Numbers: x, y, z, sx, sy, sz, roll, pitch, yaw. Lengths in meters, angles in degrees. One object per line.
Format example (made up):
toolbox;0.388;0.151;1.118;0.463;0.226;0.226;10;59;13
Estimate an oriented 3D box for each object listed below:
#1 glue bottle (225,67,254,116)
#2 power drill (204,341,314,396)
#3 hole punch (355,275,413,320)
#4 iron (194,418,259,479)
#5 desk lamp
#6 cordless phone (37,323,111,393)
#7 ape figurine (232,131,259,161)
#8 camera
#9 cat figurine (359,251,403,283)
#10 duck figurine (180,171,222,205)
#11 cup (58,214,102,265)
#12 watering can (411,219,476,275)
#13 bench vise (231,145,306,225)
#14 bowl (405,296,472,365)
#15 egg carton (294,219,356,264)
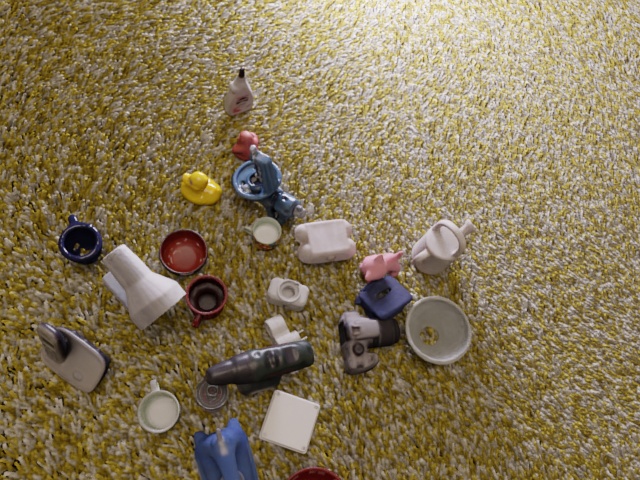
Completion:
glue bottle;-0.207;-0.389;1.480;0.078;0.173;0.037;-29;77;-19
power drill;-0.131;0.277;1.220;0.230;0.208;0.075;-14;72;-16
hole punch;0.153;0.143;1.391;0.109;0.091;0.101;-32;78;-20
iron;-0.175;0.500;1.162;0.119;0.141;0.258;-17;73;-16
desk lamp;-0.389;0.103;1.233;0.203;0.213;0.118;45;68;8
cordless phone;-0.512;0.235;1.174;0.147;0.185;0.094;32;67;3
ape figurine;-0.190;-0.249;1.474;0.078;0.092;0.076;-25;76;-19
camera;0.121;0.234;1.344;0.137;0.100;0.143;-4;70;-12
cat figurine;0.149;0.061;1.407;0.128;0.117;0.067;-24;75;-18
duck figurine;-0.293;-0.135;1.413;0.104;0.086;0.077;17;67;-4
cup;-0.542;0.007;1.305;0.092;0.095;0.117;-22;75;-18
watering can;0.308;0.005;1.418;0.101;0.194;0.173;36;67;4
bench vise;-0.115;-0.142;1.378;0.207;0.219;0.121;20;67;-3
bowl;0.276;0.225;1.392;0.167;0.074;0.167;4;69;-10
egg carton;0.013;0.005;1.428;0.150;0.069;0.107;-9;71;-14
